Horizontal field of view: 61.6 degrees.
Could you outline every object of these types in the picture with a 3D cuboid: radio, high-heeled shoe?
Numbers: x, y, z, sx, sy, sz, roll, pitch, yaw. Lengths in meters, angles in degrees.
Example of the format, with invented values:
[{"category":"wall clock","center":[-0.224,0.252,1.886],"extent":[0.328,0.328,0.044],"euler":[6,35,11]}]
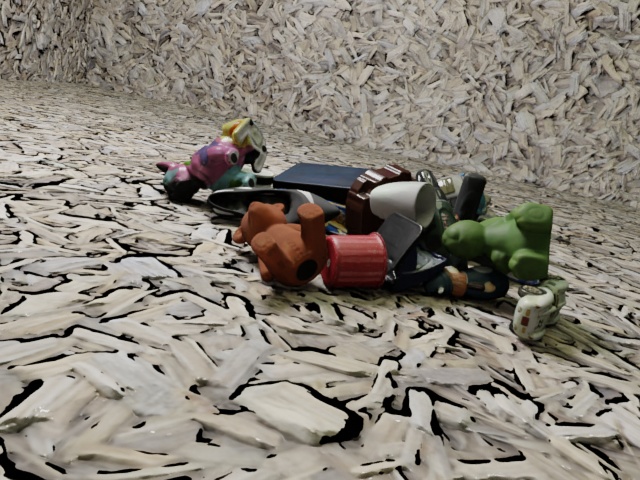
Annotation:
[{"category":"radio","center":[0.015,-0.121,1.251],"extent":[0.230,0.073,0.131],"euler":[10,31,27]},{"category":"high-heeled shoe","center":[-0.095,-0.071,1.062],"extent":[0.249,0.086,0.145],"euler":[-1,-10,20]}]

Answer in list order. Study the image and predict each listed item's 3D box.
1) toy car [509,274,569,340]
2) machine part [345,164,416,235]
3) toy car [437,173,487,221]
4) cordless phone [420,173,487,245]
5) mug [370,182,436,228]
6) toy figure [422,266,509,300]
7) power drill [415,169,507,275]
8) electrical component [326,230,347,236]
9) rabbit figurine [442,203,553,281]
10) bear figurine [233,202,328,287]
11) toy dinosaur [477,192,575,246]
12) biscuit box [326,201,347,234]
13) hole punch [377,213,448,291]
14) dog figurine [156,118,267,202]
[{"category":"toy car","center":[0.351,0.103,0.849],"extent":[0.056,0.073,0.201],"euler":[19,17,34]},{"category":"machine part","center":[0.130,-0.064,1.079],"extent":[0.179,0.179,0.056],"euler":[-1,23,-38]},{"category":"toy car","center":[0.292,-0.099,1.209],"extent":[0.162,0.102,0.109],"euler":[-10,58,9]},{"category":"cordless phone","center":[0.271,-0.059,1.144],"extent":[0.147,0.184,0.089],"euler":[13,20,3]},{"category":"mug","center":[0.149,-0.058,0.982],"extent":[0.107,0.109,0.081],"euler":[14,38,37]},{"category":"toy figure","center":[0.246,0.072,0.916],"extent":[0.154,0.058,0.064],"euler":[6,-23,-18]},{"category":"power drill","center":[0.280,-0.020,1.040],"extent":[0.207,0.086,0.232],"euler":[21,51,-32]},{"category":"electrical component","center":[-0.001,-0.003,1.005],"extent":[0.102,0.045,0.078],"euler":[19,16,22]},{"category":"rabbit figurine","center":[0.296,-0.006,0.907],"extent":[0.170,0.121,0.159],"euler":[5,6,20]},{"category":"bear figurine","center":[-0.071,-0.017,0.840],"extent":[0.120,0.131,0.196],"euler":[-32,46,-12]},{"category":"toy dinosaur","center":[0.370,-0.046,1.332],"extent":[0.472,0.104,0.198],"euler":[7,22,16]},{"category":"biscuit box","center":[-0.004,-0.058,1.152],"extent":[0.203,0.059,0.063],"euler":[16,9,14]},{"category":"hole punch","center":[0.137,0.031,0.908],"extent":[0.092,0.116,0.142],"euler":[43,0,-31]},{"category":"dog figurine","center":[-0.241,-0.166,1.157],"extent":[0.219,0.108,0.191],"euler":[-5,50,26]}]
